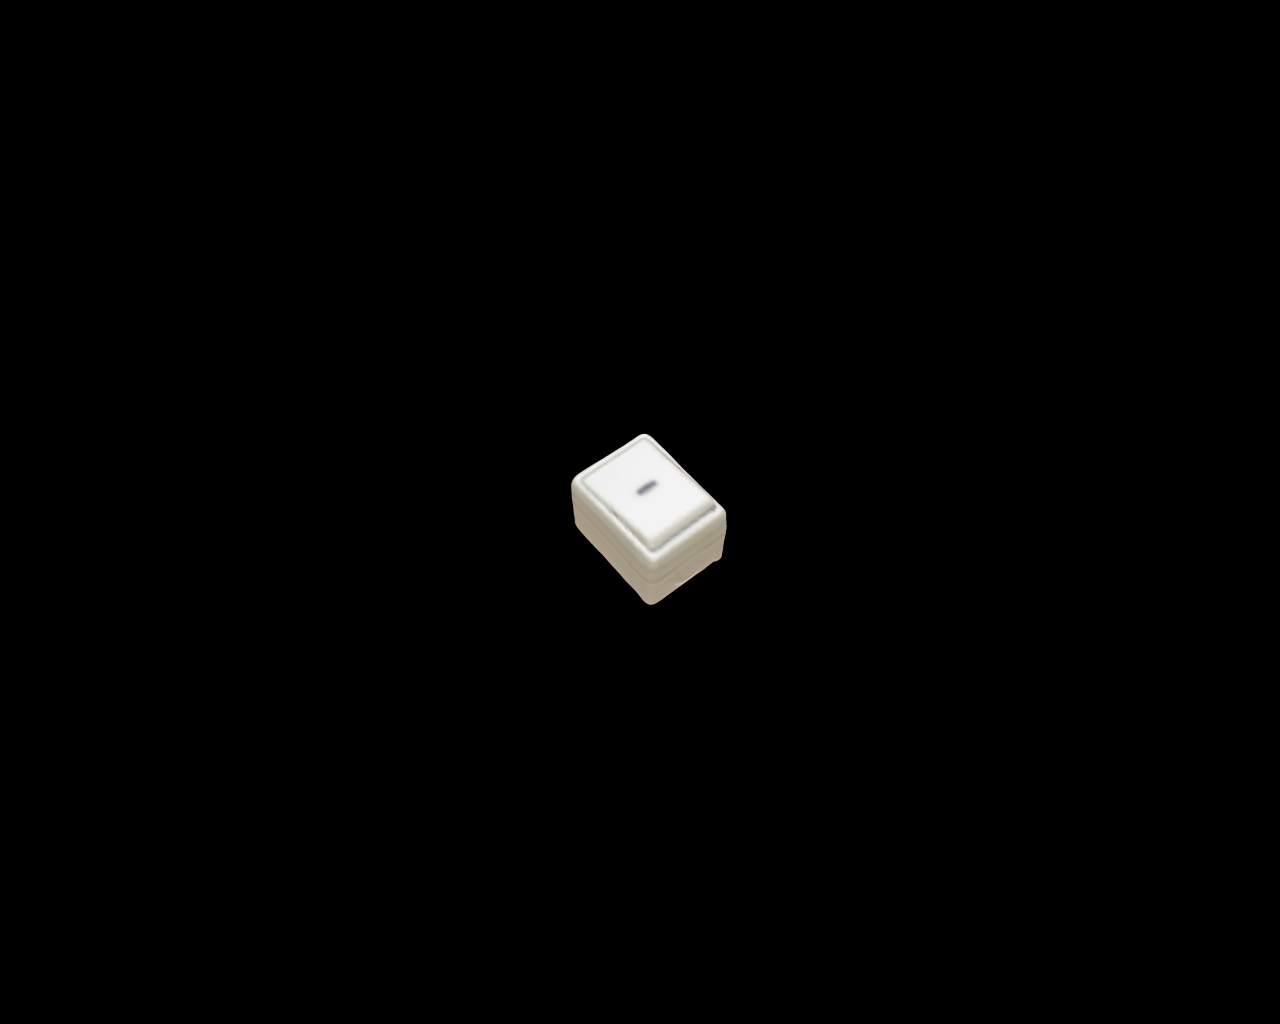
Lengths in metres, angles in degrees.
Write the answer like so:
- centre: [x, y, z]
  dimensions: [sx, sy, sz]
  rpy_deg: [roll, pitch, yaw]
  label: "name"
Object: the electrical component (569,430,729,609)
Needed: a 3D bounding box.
- centre: [0.001, -0.003, 0.650]
  dimensions: [0.062, 0.096, 0.061]
  rpy_deg: [-33, -28, -20]
  label: "electrical component"
